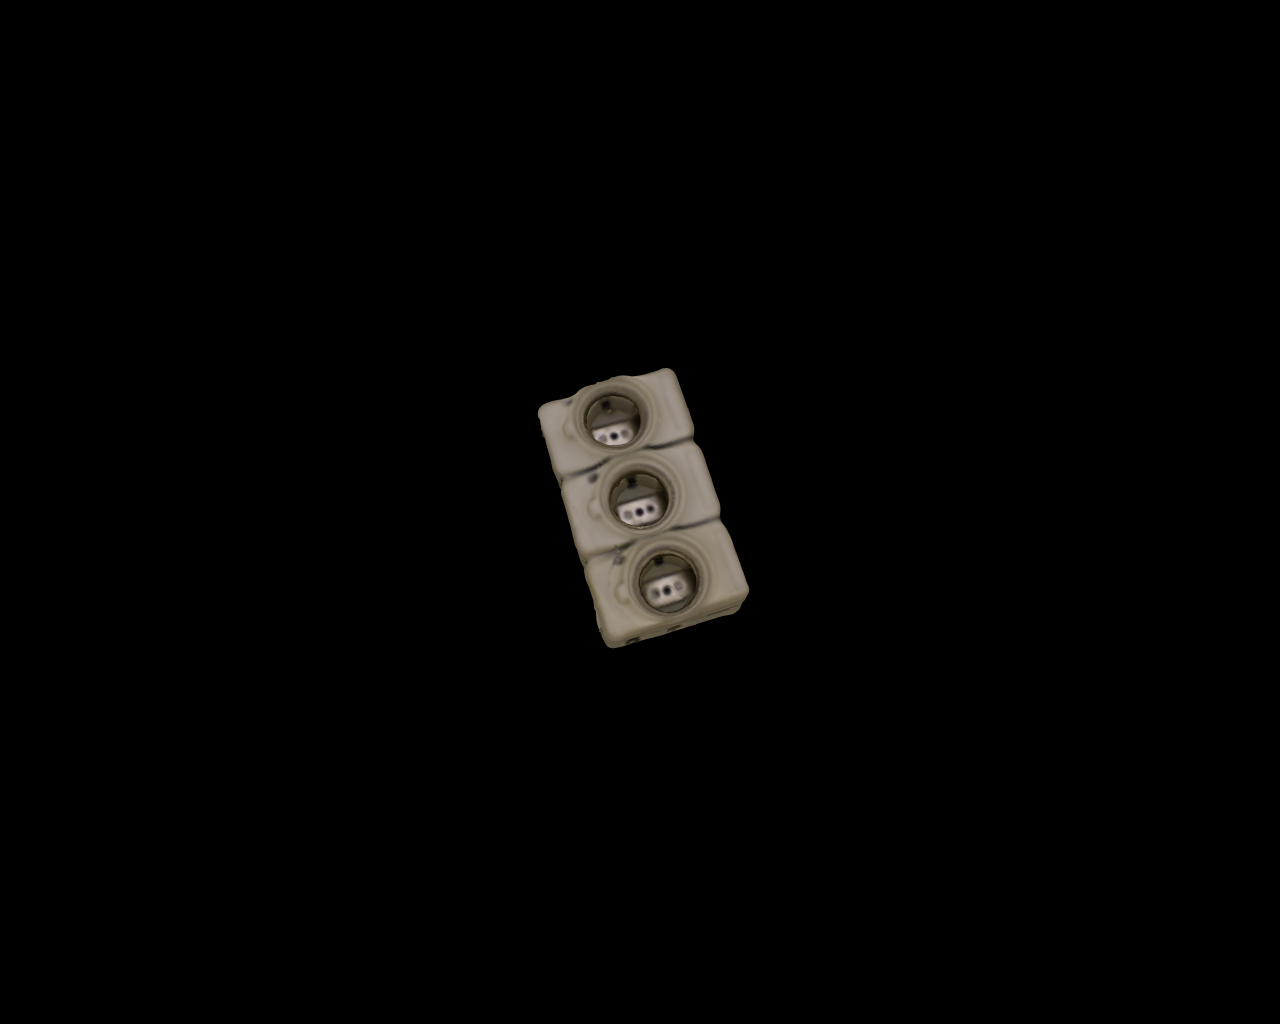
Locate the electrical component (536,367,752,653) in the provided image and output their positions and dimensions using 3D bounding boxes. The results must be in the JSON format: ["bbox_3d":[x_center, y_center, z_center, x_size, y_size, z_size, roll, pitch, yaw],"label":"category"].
[{"bbox_3d":[0.001,-0.003,0.650,0.089,0.150,0.061,-17,-15,-5],"label":"electrical component"}]
